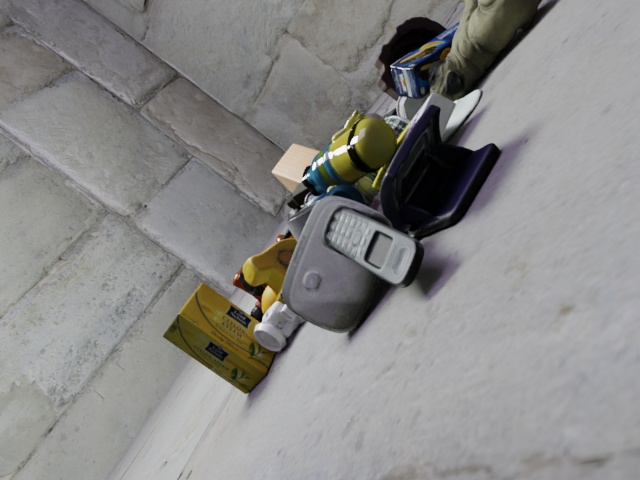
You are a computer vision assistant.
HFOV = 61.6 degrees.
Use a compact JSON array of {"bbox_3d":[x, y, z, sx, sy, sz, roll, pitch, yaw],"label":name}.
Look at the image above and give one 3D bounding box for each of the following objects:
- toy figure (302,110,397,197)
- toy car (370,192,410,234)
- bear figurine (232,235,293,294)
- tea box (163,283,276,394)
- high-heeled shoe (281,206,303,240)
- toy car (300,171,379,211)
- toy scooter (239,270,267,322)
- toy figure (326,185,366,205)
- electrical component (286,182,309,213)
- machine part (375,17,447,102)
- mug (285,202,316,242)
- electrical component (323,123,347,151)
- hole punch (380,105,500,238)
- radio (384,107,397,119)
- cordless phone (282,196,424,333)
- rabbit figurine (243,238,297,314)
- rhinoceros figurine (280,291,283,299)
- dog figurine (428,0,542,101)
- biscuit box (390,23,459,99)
[{"bbox_3d":[0.045,-0.122,0.834,0.180,0.082,0.089,-32,46,38],"label":"toy figure"},{"bbox_3d":[0.092,-0.037,0.724,0.089,0.053,0.202,-43,11,38],"label":"toy car"},{"bbox_3d":[-0.094,0.044,1.227,0.196,0.132,0.120,-61,8,-14],"label":"bear figurine"},{"bbox_3d":[-0.158,0.161,0.886,0.068,0.169,0.098,-51,9,30],"label":"tea box"},{"bbox_3d":[0.010,-0.050,1.128,0.249,0.086,0.145,-11,31,47],"label":"high-heeled shoe"},{"bbox_3d":[0.050,-0.061,0.936,0.161,0.109,0.103,-45,25,6],"label":"toy car"},{"bbox_3d":[-0.093,0.085,1.099,0.135,0.075,0.183,-39,-36,-30],"label":"toy scooter"},{"bbox_3d":[0.041,-0.048,0.783,0.058,0.064,0.154,-10,2,10],"label":"toy figure"},{"bbox_3d":[-0.023,-0.090,1.084,0.102,0.045,0.078,-32,20,17],"label":"electrical component"},{"bbox_3d":[0.197,-0.343,1.064,0.179,0.179,0.056,-53,5,0],"label":"machine part"},{"bbox_3d":[-0.002,-0.003,0.877,0.081,0.107,0.109,-33,6,-27],"label":"mug"},{"bbox_3d":[0.039,-0.167,1.031,0.115,0.058,0.134,-45,6,30],"label":"electrical component"},{"bbox_3d":[0.116,-0.071,0.595,0.142,0.092,0.116,-59,5,-19],"label":"hole punch"},{"bbox_3d":[0.134,-0.204,1.159,0.131,0.073,0.230,-53,8,3],"label":"radio"},{"bbox_3d":[0.041,0.039,0.567,0.184,0.088,0.146,32,102,63],"label":"cordless phone"},{"bbox_3d":[-0.065,0.073,0.974,0.162,0.122,0.173,-56,-12,-42],"label":"rabbit figurine"},{"bbox_3d":[-0.008,0.047,0.782,0.190,0.073,0.112,120,171,-54],"label":"rhinoceros figurine"},{"bbox_3d":[0.261,-0.312,0.859,0.172,0.121,0.190,162,130,-83],"label":"dog figurine"},{"bbox_3d":[0.223,-0.331,0.974,0.203,0.062,0.059,-38,36,-20],"label":"biscuit box"}]
